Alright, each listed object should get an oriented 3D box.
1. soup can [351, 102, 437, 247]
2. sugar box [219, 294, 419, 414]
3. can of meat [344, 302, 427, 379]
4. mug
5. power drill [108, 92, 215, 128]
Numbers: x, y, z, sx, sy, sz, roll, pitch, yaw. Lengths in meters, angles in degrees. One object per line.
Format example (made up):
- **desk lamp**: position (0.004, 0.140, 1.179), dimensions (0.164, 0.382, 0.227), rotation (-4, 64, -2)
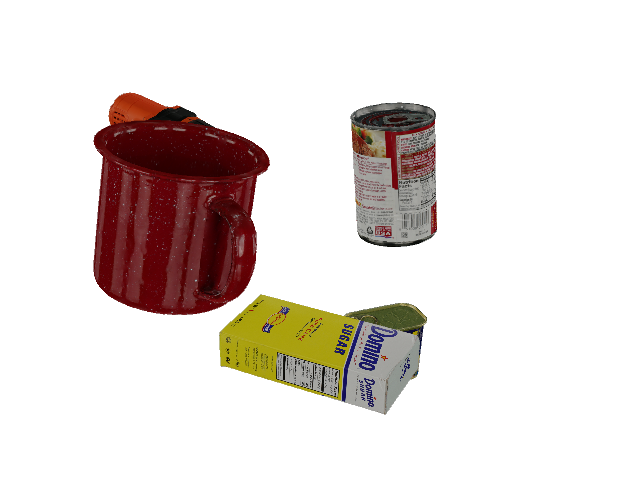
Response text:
- **soup can**: position (0.061, -0.054, 0.867), dimensions (0.068, 0.102, 0.068), rotation (-3, 23, 1)
- **sugar box**: position (-0.001, 0.107, 1.035), dimensions (0.176, 0.048, 0.093), rotation (11, 27, 21)
- **can of meat**: position (0.077, 0.132, 1.319), dimensions (0.102, 0.084, 0.057), rotation (-9, 29, -24)
- **mug**: position (-0.071, -0.008, 0.570), dimensions (0.093, 0.081, 0.117), rotation (-10, 29, -40)
- **power drill**: position (-0.145, -0.046, 1.107), dimensions (0.185, 0.188, 0.057), rotation (28, 37, 33)
